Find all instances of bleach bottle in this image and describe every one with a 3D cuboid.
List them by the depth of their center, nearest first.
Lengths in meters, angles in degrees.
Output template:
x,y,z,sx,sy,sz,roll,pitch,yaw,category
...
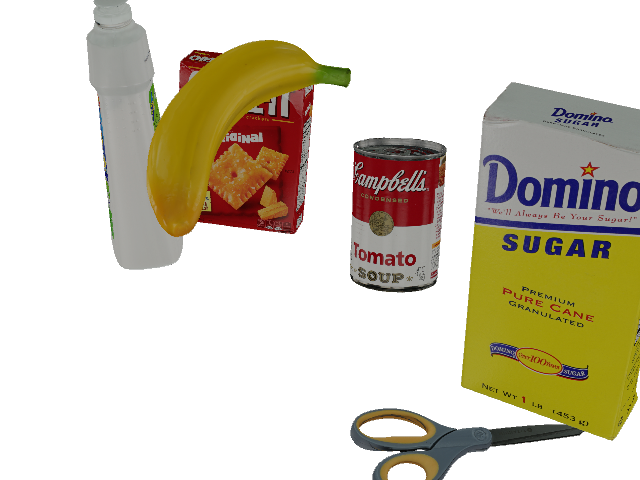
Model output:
x,y,z,sx,sy,sz,roll,pitch,yaw,category
-0.169,-0.100,0.952,0.068,0.251,0.102,-7,36,-6,bleach bottle

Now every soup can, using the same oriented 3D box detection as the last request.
x,y,z,sx,sy,sz,roll,pitch,yaw,category
0.056,-0.020,0.789,0.068,0.102,0.068,2,16,-1,soup can

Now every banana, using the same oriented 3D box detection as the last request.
x,y,z,sx,sy,sz,roll,pitch,yaw,category
-0.054,-0.073,0.625,0.070,0.037,0.197,22,44,20,banana

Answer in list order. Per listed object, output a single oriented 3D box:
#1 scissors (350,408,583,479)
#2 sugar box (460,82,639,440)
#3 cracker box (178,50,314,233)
x,y,z,sx,sy,sz,roll,pitch,yaw,category
0.124,0.178,0.879,0.201,0.016,0.096,7,42,-1,scissors
0.126,0.014,0.553,0.093,0.176,0.048,17,40,26,sugar box
-0.099,-0.123,1.366,0.164,0.214,0.072,8,23,7,cracker box
